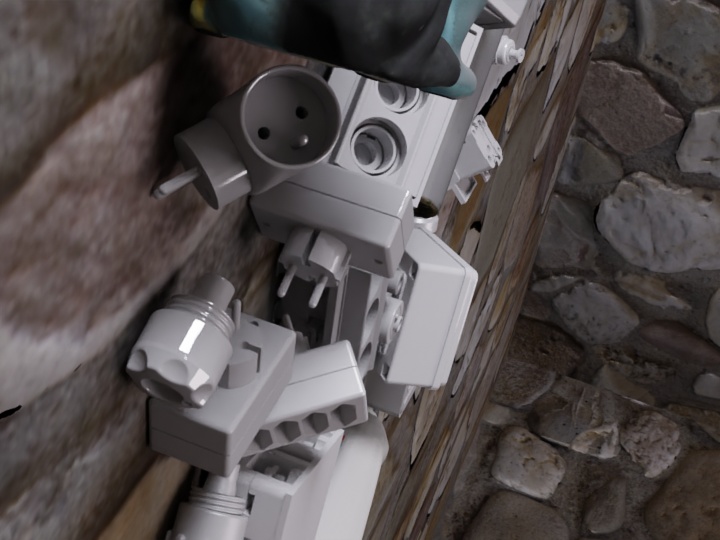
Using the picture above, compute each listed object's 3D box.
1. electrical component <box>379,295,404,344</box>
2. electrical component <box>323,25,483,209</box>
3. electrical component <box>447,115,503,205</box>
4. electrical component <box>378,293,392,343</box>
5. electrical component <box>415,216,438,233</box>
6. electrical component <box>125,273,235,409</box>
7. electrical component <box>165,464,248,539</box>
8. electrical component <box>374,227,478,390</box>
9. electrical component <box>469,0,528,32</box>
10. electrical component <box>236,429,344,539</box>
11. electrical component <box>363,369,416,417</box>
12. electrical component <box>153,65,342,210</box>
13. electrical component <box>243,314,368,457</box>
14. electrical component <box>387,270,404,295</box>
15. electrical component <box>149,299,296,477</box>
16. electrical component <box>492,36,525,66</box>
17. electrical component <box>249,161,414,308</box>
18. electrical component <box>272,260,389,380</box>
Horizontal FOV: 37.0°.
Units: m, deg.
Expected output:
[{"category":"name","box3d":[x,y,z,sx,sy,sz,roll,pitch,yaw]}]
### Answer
[{"category":"electrical component","box3d":[0.000,0.030,0.807,0.044,0.065,0.044,19,90,-78]},{"category":"electrical component","box3d":[0.016,-0.108,0.659,0.121,0.079,0.063,-69,-163,-10]},{"category":"electrical component","box3d":[0.092,-0.108,0.985,0.081,0.064,0.042,57,33,-17]},{"category":"electrical component","box3d":[-0.003,0.044,0.869,0.043,0.043,0.081,-38,145,-69]},{"category":"electrical component","box3d":[0.053,-0.060,0.977,0.040,0.040,0.046,-46,147,-63]},{"category":"electrical component","box3d":[-0.080,0.031,0.508,0.043,0.043,0.062,88,22,-59]},{"category":"electrical component","box3d":[-0.088,0.145,0.645,0.048,0.048,0.062,59,43,-74]},{"category":"electrical component","box3d":[0.041,0.029,0.903,0.108,0.056,0.108,-131,-128,-62]},{"category":"electrical component","box3d":[0.066,-0.188,0.681,0.096,0.062,0.061,31,77,-38]},{"category":"electrical component","box3d":[-0.076,0.200,0.737,0.105,0.060,0.186,-40,146,-68]},{"category":"electrical component","box3d":[0.031,0.073,1.031,0.078,0.057,0.113,-53,158,-56]},{"category":"electrical component","box3d":[-0.054,-0.052,0.469,0.079,0.043,0.077,-31,-173,-16]},{"category":"electrical component","box3d":[-0.046,0.062,0.658,0.047,0.083,0.075,85,-12,-62]},{"category":"electrical component","box3d":[0.000,0.000,0.770,0.048,0.062,0.048,19,90,-78]},{"category":"electrical component","box3d":[-0.071,0.049,0.566,0.083,0.047,0.075,-58,162,-48]},{"category":"electrical component","box3d":[0.103,-0.192,0.918,0.040,0.078,0.040,-42,143,-42]},{"category":"electrical component","box3d":[-0.022,-0.015,0.600,0.047,0.083,0.075,78,33,-68]},{"category":"electrical component","box3d":[-0.020,0.026,0.718,0.078,0.063,0.121,-58,162,-48]}]
